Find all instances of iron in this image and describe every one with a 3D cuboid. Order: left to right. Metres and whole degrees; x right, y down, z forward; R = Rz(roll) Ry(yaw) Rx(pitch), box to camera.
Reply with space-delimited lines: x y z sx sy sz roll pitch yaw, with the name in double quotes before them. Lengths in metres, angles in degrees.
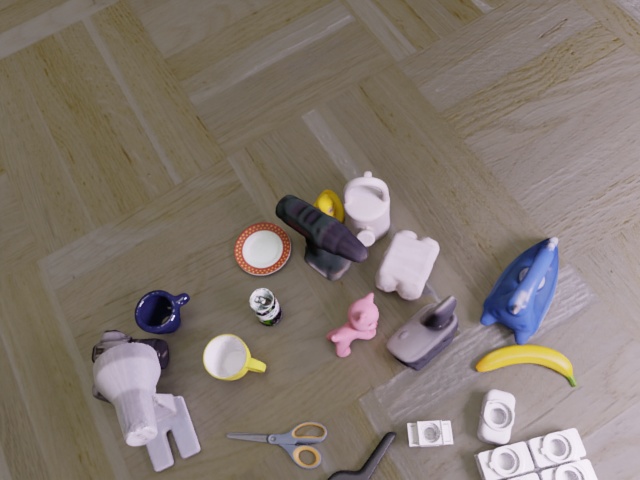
"iron" 0.427 0.073 1.149 0.118 0.141 0.258 29 72 17

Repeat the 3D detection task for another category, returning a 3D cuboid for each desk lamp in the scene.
"desk lamp" -0.327 0.316 1.082 0.118 0.214 0.203 -27 66 -6

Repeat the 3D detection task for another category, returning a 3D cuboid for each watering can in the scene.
"watering can" 0.101 -0.070 1.219 0.101 0.194 0.172 -20 65 -3

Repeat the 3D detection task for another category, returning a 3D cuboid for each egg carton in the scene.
"egg carton" 0.185 0.052 1.224 0.107 0.069 0.150 21 70 14

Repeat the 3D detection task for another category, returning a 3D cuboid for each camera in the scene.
"camera" -0.389 0.254 1.178 0.136 0.101 0.143 -5 66 4

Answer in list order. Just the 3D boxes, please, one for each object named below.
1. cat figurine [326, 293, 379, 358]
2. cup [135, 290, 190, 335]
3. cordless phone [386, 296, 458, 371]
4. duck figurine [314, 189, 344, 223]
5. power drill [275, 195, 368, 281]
"cat figurine" 0.070 0.169 1.158 0.128 0.118 0.067 -36 67 -10
"cup" -0.322 0.156 1.218 0.118 0.095 0.091 -29 66 -7
"cordless phone" 0.201 0.170 1.106 0.148 0.185 0.094 -43 68 -12
"duck figurine" 0.015 -0.073 1.289 0.077 0.086 0.104 1 66 7
"power drill" 0.011 0.004 1.187 0.229 0.208 0.076 36 74 19
